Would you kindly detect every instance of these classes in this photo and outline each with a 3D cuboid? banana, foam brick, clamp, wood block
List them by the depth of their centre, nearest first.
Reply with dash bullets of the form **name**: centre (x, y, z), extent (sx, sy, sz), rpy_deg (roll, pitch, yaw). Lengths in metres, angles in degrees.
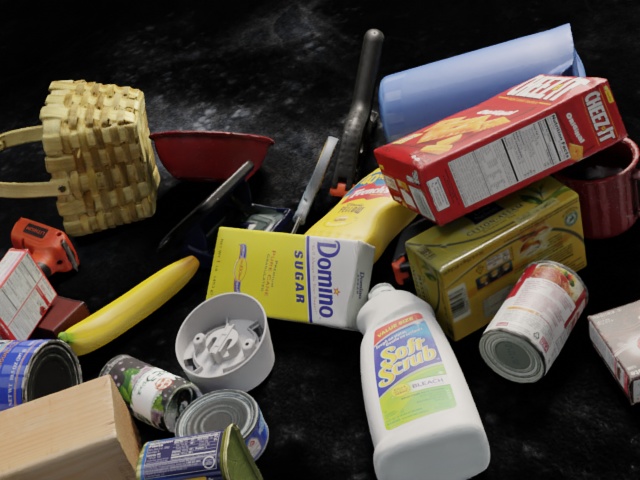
- **wood block**: centre (-0.276, 0.216, 0.999), extent (0.206, 0.090, 0.091), rpy_deg (-19, 36, -2)
- **clamp**: centre (0.140, -0.015, 1.177), extent (0.171, 0.039, 0.120), rpy_deg (-29, 35, -15)
- **banana**: centre (-0.215, 0.079, 1.186), extent (0.197, 0.037, 0.070), rpy_deg (-35, 2, -38)
- **foam brick**: centre (-0.299, 0.098, 1.201), extent (0.078, 0.053, 0.051), rpy_deg (9, 43, 34)
- **clamp**: centre (0.048, -0.134, 1.330), extent (0.036, 0.164, 0.210), rpy_deg (10, 64, 8)

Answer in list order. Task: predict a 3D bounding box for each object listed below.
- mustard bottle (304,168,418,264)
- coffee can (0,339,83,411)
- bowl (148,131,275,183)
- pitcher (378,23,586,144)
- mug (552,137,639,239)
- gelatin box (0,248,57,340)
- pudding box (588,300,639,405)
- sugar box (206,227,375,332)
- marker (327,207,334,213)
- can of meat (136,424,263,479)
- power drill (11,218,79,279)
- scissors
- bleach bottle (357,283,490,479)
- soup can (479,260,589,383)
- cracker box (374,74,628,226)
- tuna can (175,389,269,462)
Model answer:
- **mustard bottle**: centre (0.064, -0.034, 1.218), extent (0.096, 0.058, 0.191), rpy_deg (3, 38, 45)
- **coffee can**: centre (-0.331, 0.153, 1.096), extent (0.140, 0.103, 0.102), rpy_deg (-2, 38, 21)
- **bowl**: centre (-0.139, -0.103, 1.363), extent (0.162, 0.055, 0.162), rpy_deg (2, -1, 0)
- **pitcher**: centre (0.202, -0.170, 1.300), extent (0.243, 0.149, 0.145), rpy_deg (-10, 51, 16)
- **mug**: centre (0.302, -0.053, 1.121), extent (0.117, 0.081, 0.093), rpy_deg (10, 43, 33)
- **gelatin box**: centre (-0.330, 0.064, 1.148), extent (0.030, 0.073, 0.089), rpy_deg (1, 45, 27)
- **pudding box**: centre (0.311, 0.092, 0.958), extent (0.113, 0.039, 0.090), rpy_deg (-19, 36, -1)
- **sugar box**: centre (-0.033, 0.040, 1.134), extent (0.176, 0.048, 0.093), rpy_deg (4, 82, 32)
- **marker**: centre (-0.008, 0.001, 1.235), extent (0.020, 0.020, 0.121), rpy_deg (10, 43, 33)
- **can of meat**: centre (-0.101, 0.212, 0.919), extent (0.084, 0.102, 0.057), rpy_deg (-11, 36, 12)
- **power drill**: centre (-0.403, 0.053, 1.305), extent (0.185, 0.057, 0.187), rpy_deg (17, 51, 34)
- **scissors**: centre (-0.022, -0.030, 1.273), extent (0.016, 0.096, 0.201), rpy_deg (23, 74, 0)
- **bleach bottle**: centre (0.077, 0.123, 0.998), extent (0.102, 0.068, 0.251), rpy_deg (-18, 33, 0)
- **soup can**: centre (0.201, 0.077, 1.001), extent (0.069, 0.068, 0.102), rpy_deg (11, 45, 34)
- **cracker box**: centre (0.180, -0.101, 1.106), extent (0.213, 0.072, 0.164), rpy_deg (-26, 15, -6)
- **tuna can**: centre (-0.094, 0.183, 1.013), extent (0.086, 0.034, 0.086), rpy_deg (-12, 36, 8)
